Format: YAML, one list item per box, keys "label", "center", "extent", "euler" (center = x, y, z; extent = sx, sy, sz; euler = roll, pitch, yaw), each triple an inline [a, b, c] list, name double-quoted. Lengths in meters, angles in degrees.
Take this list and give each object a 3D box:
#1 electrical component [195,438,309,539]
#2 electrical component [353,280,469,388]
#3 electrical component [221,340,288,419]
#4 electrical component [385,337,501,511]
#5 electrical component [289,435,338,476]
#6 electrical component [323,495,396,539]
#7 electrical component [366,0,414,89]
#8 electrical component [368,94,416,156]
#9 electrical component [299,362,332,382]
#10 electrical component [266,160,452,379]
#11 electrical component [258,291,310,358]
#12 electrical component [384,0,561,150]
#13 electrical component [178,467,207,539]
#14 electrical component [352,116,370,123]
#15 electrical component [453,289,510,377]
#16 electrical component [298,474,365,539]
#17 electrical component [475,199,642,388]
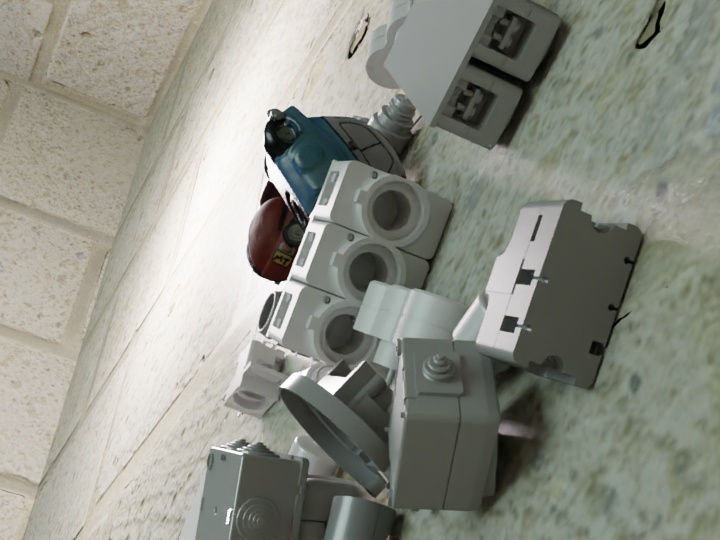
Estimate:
- label: "electrical component"
  center: [-0.078, 0.168, 0.743]
  extent: [0.100, 0.048, 0.099]
  euler: [167, 113, -66]
- label: "electrical component"
  center: [0.032, 0.053, 0.739]
  extent: [0.073, 0.052, 0.138]
  euler: [-70, 17, -3]
- label: "electrical component"
  center: [-0.106, 0.109, 1.095]
  extent: [0.081, 0.042, 0.063]
  euler: [-48, 26, 47]
- label: "electrical component"
  center: [0.049, 0.083, 0.603]
  extent: [0.061, 0.061, 0.096]
  euler: [-91, 5, -50]
- label: "electrical component"
  center: [-0.045, 0.168, 0.853]
  extent: [0.078, 0.040, 0.040]
  euler: [-66, 18, 10]
- label: "electrical component"
  center: [-0.006, 0.193, 0.705]
  extent: [0.043, 0.043, 0.081]
  euler: [-32, 40, 62]
- label: "electrical component"
  center: [0.050, -0.214, 0.990]
  extent: [0.138, 0.052, 0.073]
  euler: [-49, 26, 47]
- label: "electrical component"
  center: [0.029, -0.131, 0.977]
  extent: [0.078, 0.040, 0.040]
  euler: [-58, 21, 30]
- label: "electrical component"
  center: [-0.031, 0.094, 0.906]
  extent: [0.061, 0.035, 0.035]
  euler: [-33, 39, 57]
- label: "electrical component"
  center: [0.000, 0.000, 0.832]
  extent: [0.150, 0.089, 0.062]
  euler: [-69, 18, -2]
- label: "electrical component"
  center: [-0.064, 0.049, 1.018]
  extent: [0.048, 0.055, 0.066]
  euler: [-51, 25, 44]
- label: "electrical component"
  center: [0.084, -0.173, 0.832]
  extent: [0.105, 0.060, 0.186]
  euler: [-63, 19, 18]
- label: "electrical component"
  center: [-0.118, 0.235, 0.965]
  extent: [0.108, 0.056, 0.109]
  euler: [-68, 18, 1]
- label: "electrical component"
  center: [-0.004, -0.119, 1.062]
  extent: [0.065, 0.044, 0.044]
  euler: [-65, 17, -5]
- label: "electrical component"
  center: [0.073, 0.047, 0.646]
  extent: [0.078, 0.040, 0.040]
  euler: [-58, 20, 29]
- label: "electrical component"
  center: [-0.037, 0.182, 0.777]
  extent: [0.095, 0.054, 0.059]
  euler: [144, 134, -59]
- label: "electrical component"
  center: [0.104, 0.012, 0.580]
  extent: [0.089, 0.050, 0.056]
  euler: [-70, 17, -4]
